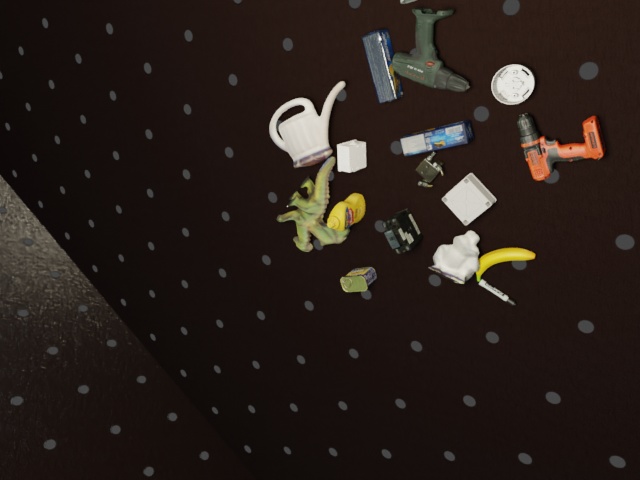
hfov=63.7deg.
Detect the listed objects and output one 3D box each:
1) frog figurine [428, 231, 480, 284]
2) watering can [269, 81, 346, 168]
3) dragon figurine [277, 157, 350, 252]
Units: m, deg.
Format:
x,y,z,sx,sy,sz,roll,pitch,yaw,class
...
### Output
x,y,z,sx,sy,sz,roll,pitch,yaw,class
0.422,0.046,1.563,0.138,0.121,0.160,25,84,44,frog figurine
-0.025,-0.363,1.680,0.345,0.105,0.223,-16,101,39,watering can
0.005,-0.091,1.800,0.242,0.125,0.403,41,131,-8,dragon figurine
